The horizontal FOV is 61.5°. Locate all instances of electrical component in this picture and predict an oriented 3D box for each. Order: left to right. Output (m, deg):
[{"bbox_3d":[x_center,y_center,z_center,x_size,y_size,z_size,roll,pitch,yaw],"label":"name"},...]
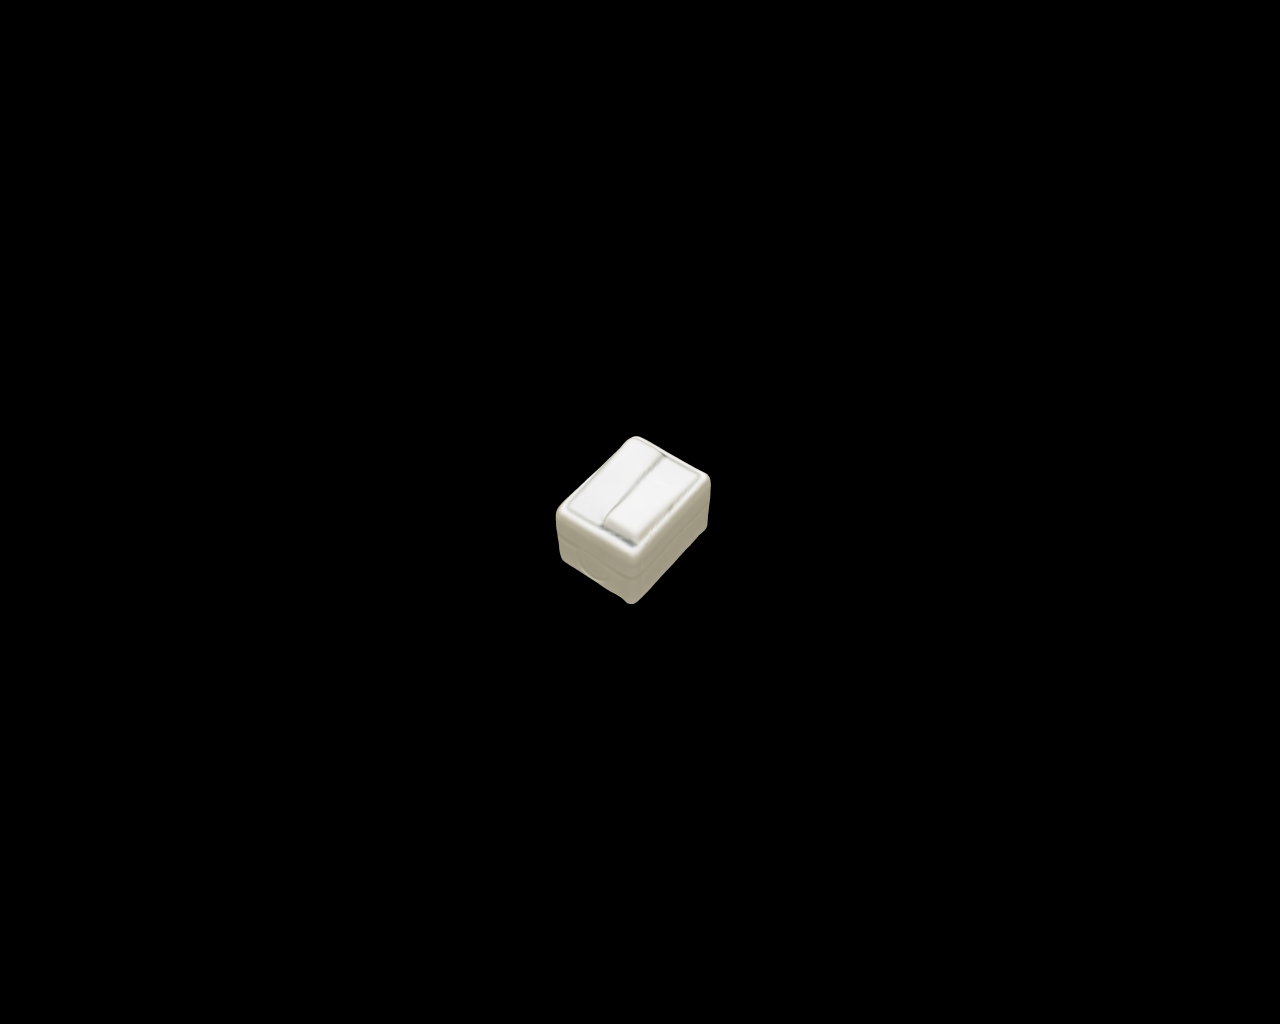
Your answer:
[{"bbox_3d":[0.001,-0.003,0.650,0.062,0.096,0.061,32,-32,22],"label":"electrical component"}]
